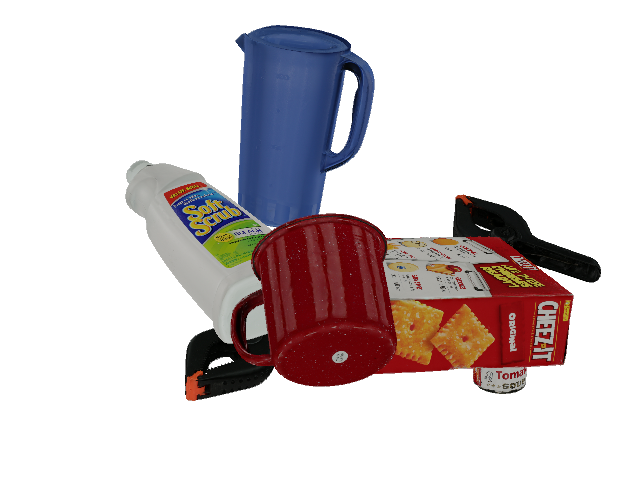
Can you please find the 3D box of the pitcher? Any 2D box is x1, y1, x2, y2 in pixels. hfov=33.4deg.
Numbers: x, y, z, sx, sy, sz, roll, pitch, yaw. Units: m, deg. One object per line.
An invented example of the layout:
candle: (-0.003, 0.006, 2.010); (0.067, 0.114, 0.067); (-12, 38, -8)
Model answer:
pitcher: (-0.032, -0.141, 1.350); (0.144, 0.243, 0.149); (-3, 25, -22)

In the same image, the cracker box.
cracker box: (0.079, 0.052, 0.905); (0.213, 0.072, 0.164); (-1, 17, -12)

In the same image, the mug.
mug: (-0.007, 0.046, 0.699); (0.117, 0.081, 0.093); (-20, -36, 15)

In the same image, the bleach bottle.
bleach bottle: (-0.113, -0.006, 0.973); (0.102, 0.068, 0.251); (-16, 38, -34)

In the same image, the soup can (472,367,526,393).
soup can: (0.225, 0.132, 1.336); (0.068, 0.102, 0.068); (-1, 18, 0)

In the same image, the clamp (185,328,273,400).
clamp: (-0.068, 0.112, 1.137); (0.165, 0.036, 0.209); (15, 29, 18)

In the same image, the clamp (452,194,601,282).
clamp: (0.198, 0.006, 1.082); (0.120, 0.039, 0.171); (-8, 41, -20)
